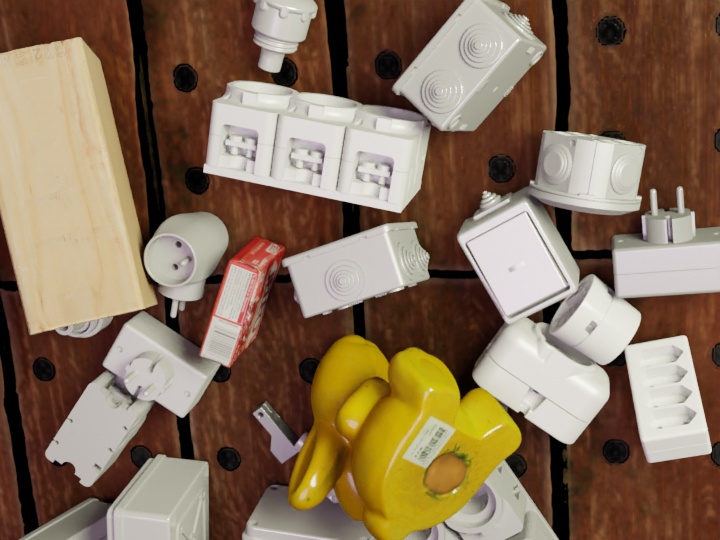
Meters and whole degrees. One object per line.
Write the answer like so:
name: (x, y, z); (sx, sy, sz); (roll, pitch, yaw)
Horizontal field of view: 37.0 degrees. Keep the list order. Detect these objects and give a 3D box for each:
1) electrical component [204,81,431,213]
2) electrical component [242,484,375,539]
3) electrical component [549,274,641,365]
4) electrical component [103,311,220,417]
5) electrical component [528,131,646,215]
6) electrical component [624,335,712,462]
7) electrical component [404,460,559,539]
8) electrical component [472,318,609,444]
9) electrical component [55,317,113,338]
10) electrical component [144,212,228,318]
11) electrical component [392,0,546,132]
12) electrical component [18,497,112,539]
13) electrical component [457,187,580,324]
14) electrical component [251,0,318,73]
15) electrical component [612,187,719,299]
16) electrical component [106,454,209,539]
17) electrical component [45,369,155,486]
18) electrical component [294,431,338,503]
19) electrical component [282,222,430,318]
electrical component: (-0.029, -0.097, 0.807); (0.150, 0.089, 0.061); (12, 108, 9)
electrical component: (-0.036, 0.229, 0.909); (0.113, 0.078, 0.057); (6, 110, 11)
electrical component: (0.180, 0.039, 0.818); (0.047, 0.055, 0.055); (35, 110, -3)
electrical component: (-0.173, 0.085, 0.899); (0.083, 0.075, 0.047); (33, 110, 2)
electrical component: (0.165, -0.070, 0.777); (0.080, 0.080, 0.051); (10, 102, 10)
electrical component: (0.236, 0.107, 0.819); (0.047, 0.083, 0.075); (-12, 141, 15)
electrical component: (0.096, 0.228, 0.887); (0.105, 0.060, 0.186); (-32, 96, 19)
electrical component: (0.144, 0.081, 0.838); (0.095, 0.053, 0.059); (34, 110, 2)
electrical component: (-0.236, 0.037, 0.907); (0.043, 0.062, 0.043); (3, 106, 12)
electrical component: (-0.142, -0.001, 0.867); (0.043, 0.077, 0.079); (15, 108, 8)
electrical component: (0.081, -0.144, 0.765); (0.048, 0.100, 0.099); (46, 111, 11)
electrical component: (-0.251, 0.275, 0.951); (0.056, 0.109, 0.108); (0, 107, 38)
electrical component: (0.117, -0.016, 0.812); (0.062, 0.061, 0.096); (-28, 98, 19)
electrical component: (-0.062, -0.182, 0.815); (0.048, 0.048, 0.062); (21, 116, 6)
electrical component: (0.228, -0.024, 0.792); (0.083, 0.047, 0.075); (-4, 105, 14)
electrical component: (-0.170, 0.231, 0.924); (0.056, 0.108, 0.108); (5, 107, 9)
electrical component: (-0.222, 0.132, 0.935); (0.050, 0.055, 0.089); (36, 110, 1)
electrical component: (-0.026, 0.161, 0.906); (0.062, 0.048, 0.048); (37, 110, 8)
electrical component: (0.000, 0.000, 0.825); (0.100, 0.100, 0.048); (-18, 88, 17)
